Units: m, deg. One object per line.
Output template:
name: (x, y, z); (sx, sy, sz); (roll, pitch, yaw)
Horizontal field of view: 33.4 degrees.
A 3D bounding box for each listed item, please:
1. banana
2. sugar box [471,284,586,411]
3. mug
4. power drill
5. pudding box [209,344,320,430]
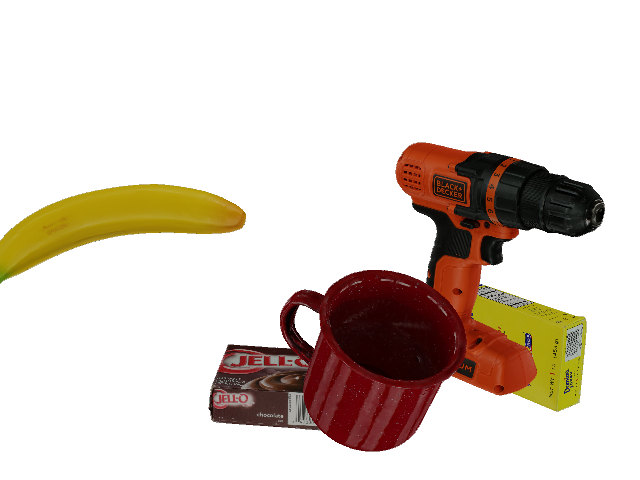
banana: (-0.157, -0.008, 0.787); (0.197, 0.070, 0.037); (-18, -26, -10)
sugar box: (0.189, 0.103, 1.108); (0.048, 0.093, 0.177); (-12, 20, -42)
mug: (0.025, 0.074, 0.677); (0.117, 0.082, 0.093); (27, 44, 10)
power drill: (0.137, 0.023, 0.844); (0.057, 0.188, 0.185); (-17, 26, -39)
pudding box: (-0.033, 0.124, 0.915); (0.113, 0.039, 0.090); (5, 18, 3)
